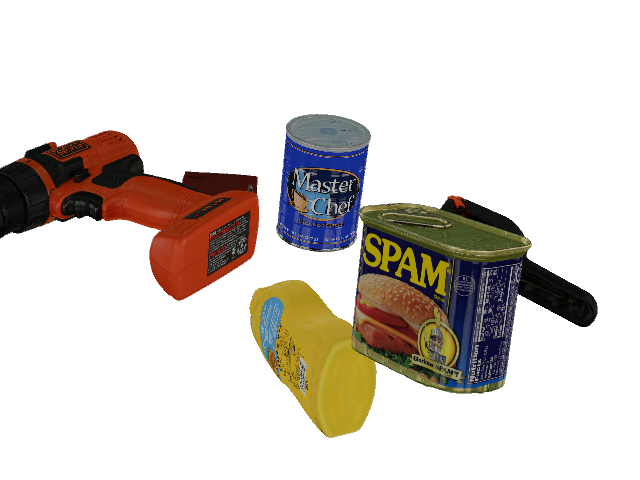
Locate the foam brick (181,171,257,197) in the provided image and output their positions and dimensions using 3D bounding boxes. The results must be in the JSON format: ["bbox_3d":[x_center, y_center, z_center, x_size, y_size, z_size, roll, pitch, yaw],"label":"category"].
[{"bbox_3d":[-0.104,-0.035,1.086,0.078,0.051,0.053,4,30,0],"label":"foam brick"}]

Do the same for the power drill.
[{"bbox_3d":[-0.154,-0.020,0.780,0.188,0.057,0.184,22,34,26],"label":"power drill"}]

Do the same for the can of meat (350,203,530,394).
[{"bbox_3d":[0.064,0.031,0.604,0.057,0.084,0.102,-7,19,-38],"label":"can of meat"}]

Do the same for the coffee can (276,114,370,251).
[{"bbox_3d":[0.002,-0.071,1.310,0.103,0.140,0.103,5,28,-3],"label":"coffee can"}]

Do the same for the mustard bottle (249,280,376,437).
[{"bbox_3d":[-0.018,0.090,0.966,0.058,0.096,0.192,-11,27,-24],"label":"mustard bottle"}]

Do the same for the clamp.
[{"bbox_3d":[0.133,0.018,0.798,0.120,0.039,0.171,5,33,-4],"label":"clamp"}]
